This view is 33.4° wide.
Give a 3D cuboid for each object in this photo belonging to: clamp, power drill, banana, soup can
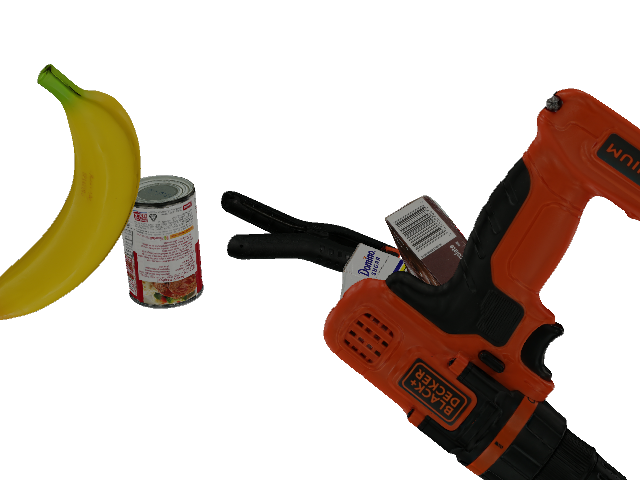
[{"bbox_3d":[-0.013,0.004,1.172,0.210,0.036,0.164,16,19,-6],"label":"clamp"},{"bbox_3d":[0.120,0.035,0.528,0.184,0.188,0.057,37,11,5],"label":"power drill"},{"bbox_3d":[-0.148,-0.018,0.627,0.069,0.198,0.037,19,38,-10],"label":"banana"},{"bbox_3d":[-0.143,0.000,0.957,0.068,0.102,0.068,-1,25,0],"label":"soup can"}]

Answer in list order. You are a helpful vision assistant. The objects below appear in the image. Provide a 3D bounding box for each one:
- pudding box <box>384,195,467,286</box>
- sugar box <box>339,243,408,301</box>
[{"bbox_3d":[0.097,0.034,0.746,0.039,0.114,0.090,-32,-37,-4],"label":"pudding box"},{"bbox_3d":[0.103,0.075,0.940,0.176,0.093,0.048,19,49,15],"label":"sugar box"}]
